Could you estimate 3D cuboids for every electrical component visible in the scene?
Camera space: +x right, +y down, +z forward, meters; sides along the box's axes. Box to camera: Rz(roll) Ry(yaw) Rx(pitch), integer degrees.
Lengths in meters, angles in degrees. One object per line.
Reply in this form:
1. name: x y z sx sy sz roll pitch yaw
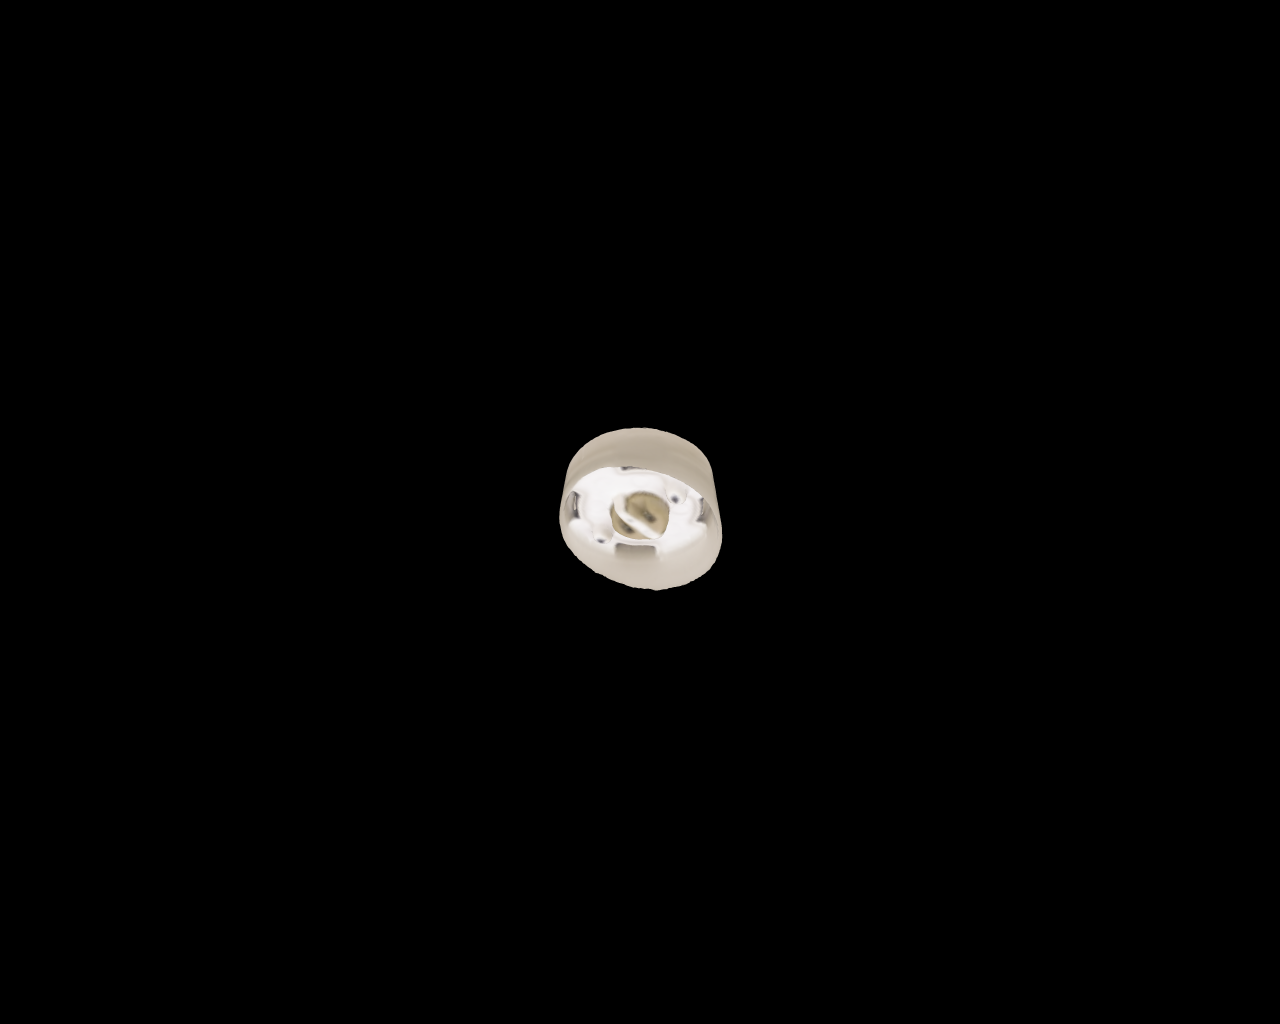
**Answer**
1. electrical component: 0.001 -0.003 0.650 0.099 0.064 0.099 0 -39 0
